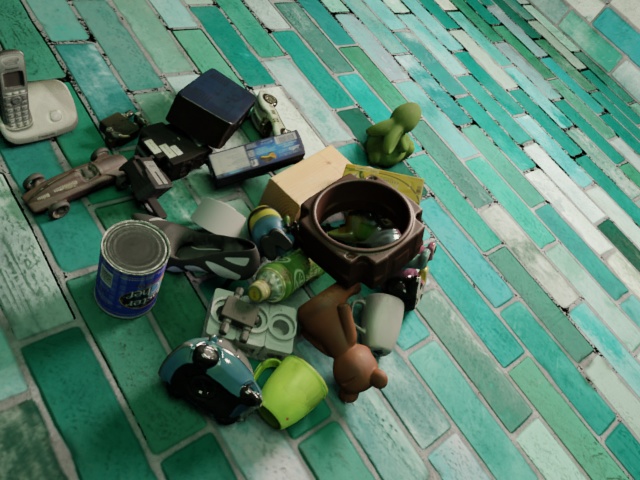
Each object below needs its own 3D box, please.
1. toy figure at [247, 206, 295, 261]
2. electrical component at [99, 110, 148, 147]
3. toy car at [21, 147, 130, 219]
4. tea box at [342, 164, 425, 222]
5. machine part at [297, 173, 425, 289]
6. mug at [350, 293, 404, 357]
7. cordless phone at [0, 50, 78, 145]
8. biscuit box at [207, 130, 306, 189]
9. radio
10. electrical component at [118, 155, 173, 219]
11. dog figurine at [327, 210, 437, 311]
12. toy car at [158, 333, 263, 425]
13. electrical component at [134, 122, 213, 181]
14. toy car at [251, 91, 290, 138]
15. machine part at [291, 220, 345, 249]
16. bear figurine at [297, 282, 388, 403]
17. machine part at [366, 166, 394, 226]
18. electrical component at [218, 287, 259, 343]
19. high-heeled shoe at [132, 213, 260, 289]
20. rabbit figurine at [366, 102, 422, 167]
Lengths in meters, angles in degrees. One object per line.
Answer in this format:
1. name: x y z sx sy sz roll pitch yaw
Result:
1. toy figure: -0.093 -0.016 1.013 0.082 0.180 0.089 -7 100 -8
2. electrical component: -0.403 -0.231 1.101 0.078 0.045 0.102 44 48 8
3. toy car: -0.440 -0.110 0.985 0.089 0.053 0.202 48 47 9
4. tea box: 0.129 -0.094 1.139 0.170 0.098 0.068 11 61 11
5. machine part: 0.075 -0.023 0.993 0.201 0.087 0.202 -34 57 -27
6. mug: 0.107 0.163 1.032 0.109 0.081 0.107 21 57 -18
7. cordless phone: -0.524 -0.273 0.979 0.146 0.184 0.089 -29 67 -39
8. biscuit box: -0.133 -0.171 1.132 0.203 0.063 0.059 -19 82 -17
9. radio: -0.230 -0.290 1.175 0.131 0.073 0.230 31 31 -10
10. electrical component: -0.318 -0.099 1.015 0.119 0.048 0.075 57 16 3
11. dog figurine: 0.122 0.031 1.118 0.219 0.191 0.108 20 24 20
12. toy car: -0.160 0.207 0.848 0.161 0.109 0.103 36 29 -10
13. electrical component: -0.309 -0.185 1.106 0.134 0.058 0.115 -29 69 -40
14. toy car: -0.113 -0.262 1.253 0.056 0.073 0.202 -9 60 -33
15. machine part: -0.002 -0.003 1.129 0.139 0.039 0.084 9 56 -33
16. bear figurine: 0.050 0.178 0.966 0.196 0.120 0.132 52 35 6
17. machine part: 0.123 -0.082 1.233 0.079 0.079 0.243 -5 57 -30
18. electrical component: -0.132 0.123 0.892 0.063 0.021 0.094 24 47 -10
19. high-heeled shoe: -0.223 -0.001 0.946 0.249 0.145 0.086 34 46 -2
20. rabbit figurine: 0.180 -0.274 1.348 0.121 0.170 0.159 47 48 13
